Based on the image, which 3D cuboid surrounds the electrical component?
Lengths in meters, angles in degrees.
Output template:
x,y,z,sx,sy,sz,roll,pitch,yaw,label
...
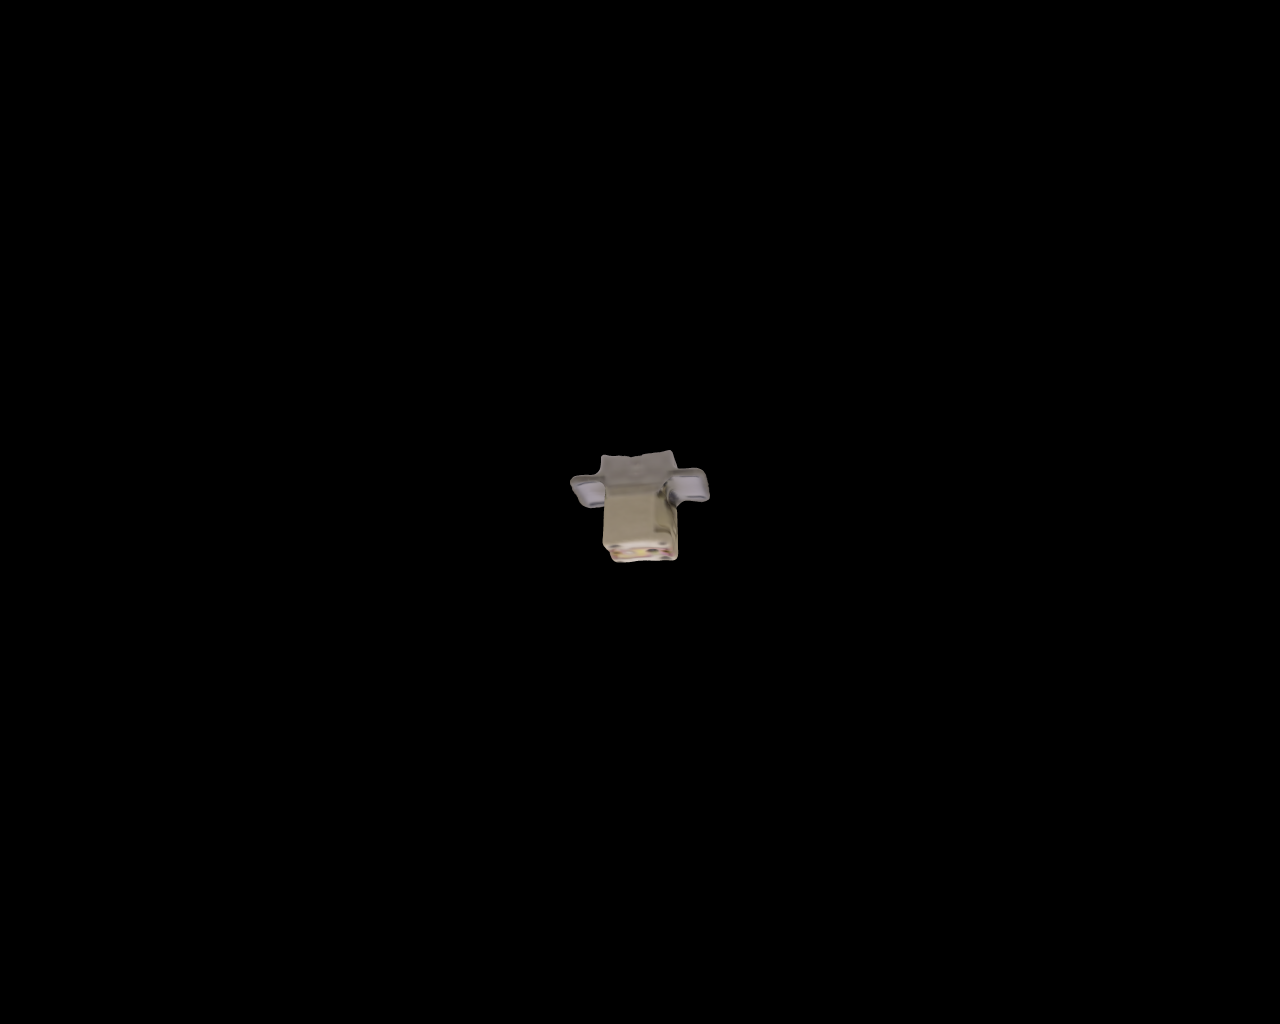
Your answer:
x,y,z,sx,sy,sz,roll,pitch,yaw,label
0.001,-0.003,0.650,0.081,0.064,0.042,-4,-24,9,electrical component
